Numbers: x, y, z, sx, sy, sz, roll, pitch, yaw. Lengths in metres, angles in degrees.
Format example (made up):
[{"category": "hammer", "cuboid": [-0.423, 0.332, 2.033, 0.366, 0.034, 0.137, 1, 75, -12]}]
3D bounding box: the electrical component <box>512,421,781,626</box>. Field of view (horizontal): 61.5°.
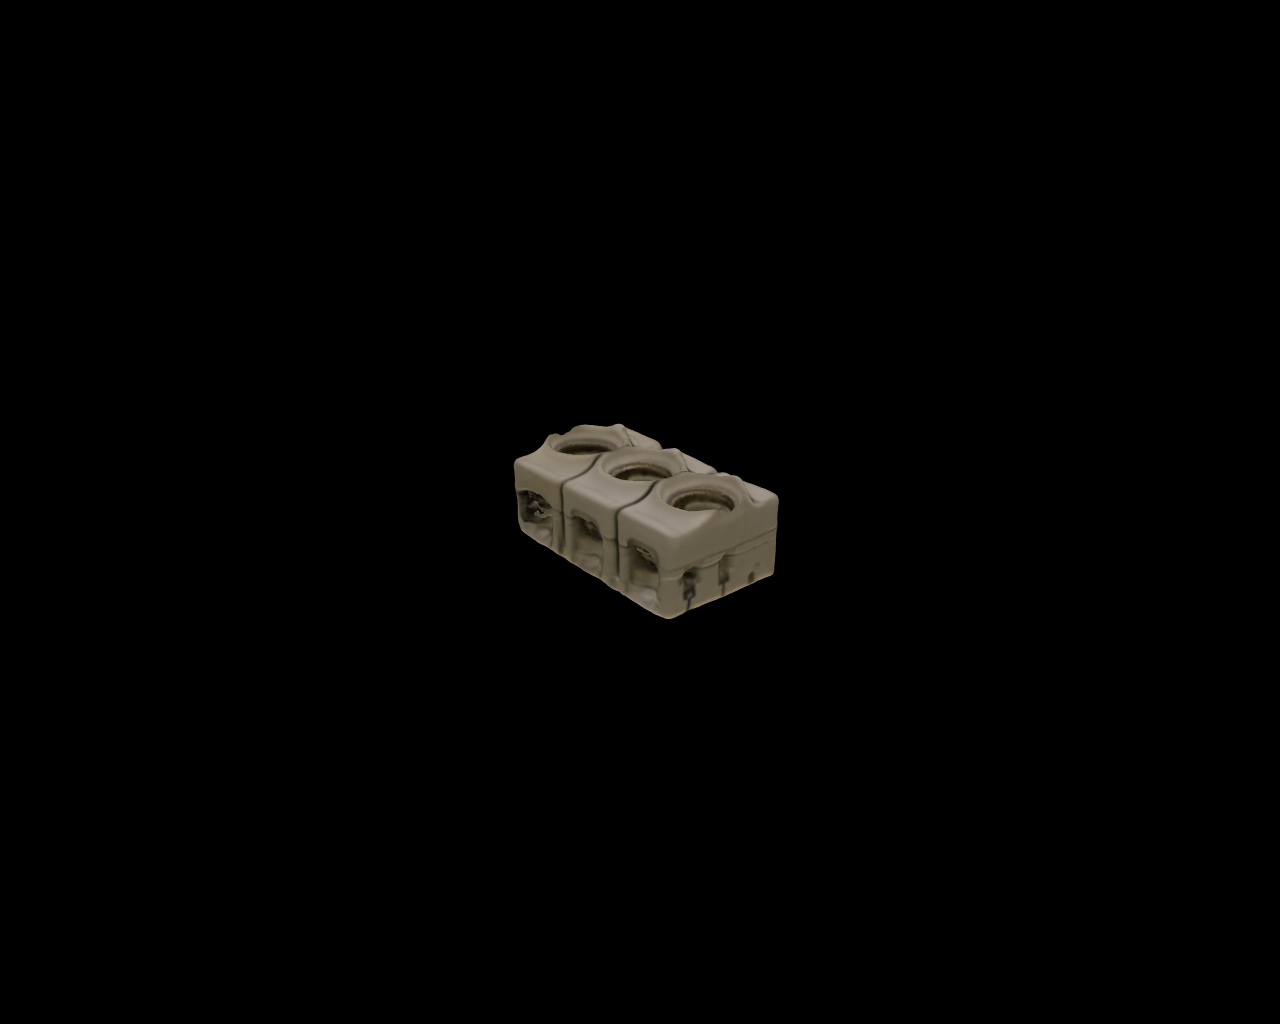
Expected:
[{"category": "electrical component", "cuboid": [0.001, -0.003, 0.650, 0.090, 0.061, 0.150, -21, 33, -36]}]
